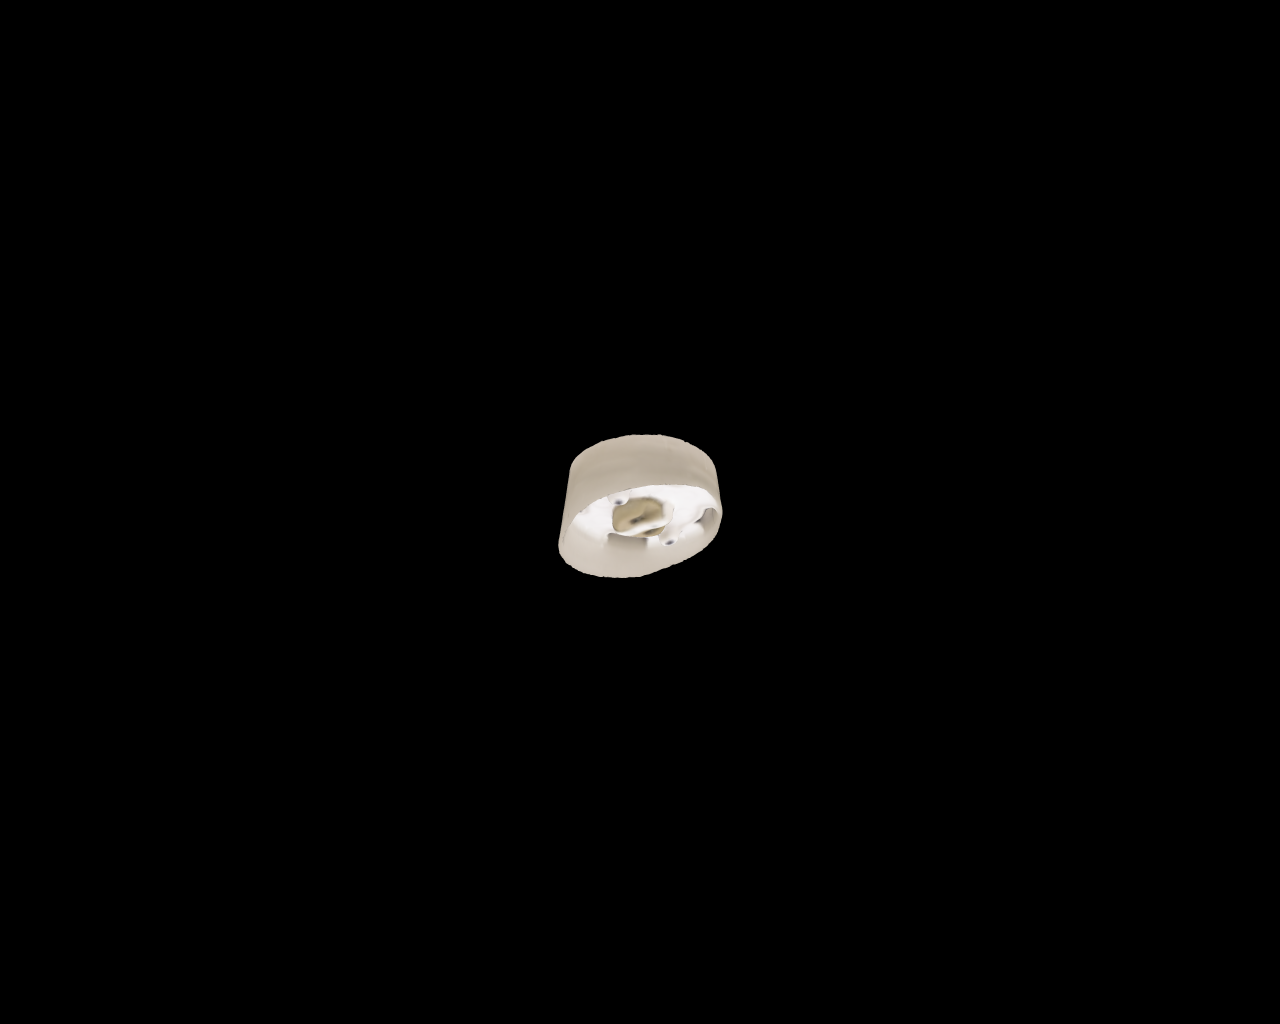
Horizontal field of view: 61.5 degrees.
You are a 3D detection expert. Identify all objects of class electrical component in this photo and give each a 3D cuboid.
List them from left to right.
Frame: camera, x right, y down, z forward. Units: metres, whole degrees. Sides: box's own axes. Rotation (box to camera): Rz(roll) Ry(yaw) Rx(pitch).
[{"bbox_3d":[0.001,-0.003,0.650,0.099,0.064,0.099,0,-28,0],"label":"electrical component"}]
